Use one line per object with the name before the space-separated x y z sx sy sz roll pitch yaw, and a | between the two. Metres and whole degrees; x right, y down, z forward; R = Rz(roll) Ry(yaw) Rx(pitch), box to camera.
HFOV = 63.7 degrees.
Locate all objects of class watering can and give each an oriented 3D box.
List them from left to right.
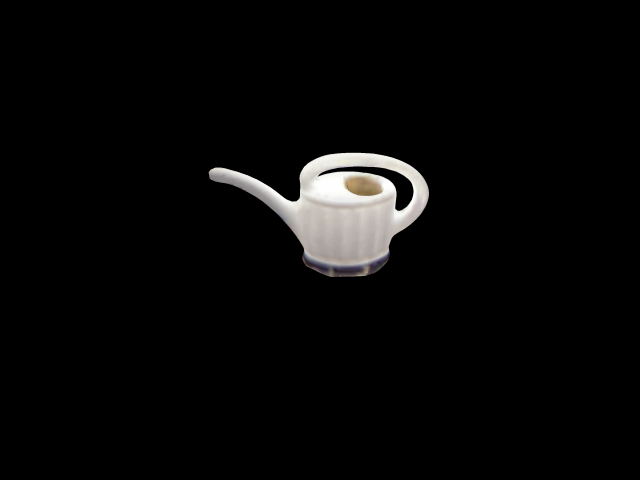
watering can | 0.003 -0.043 0.850 0.348 0.219 0.106 -1 36 -2
